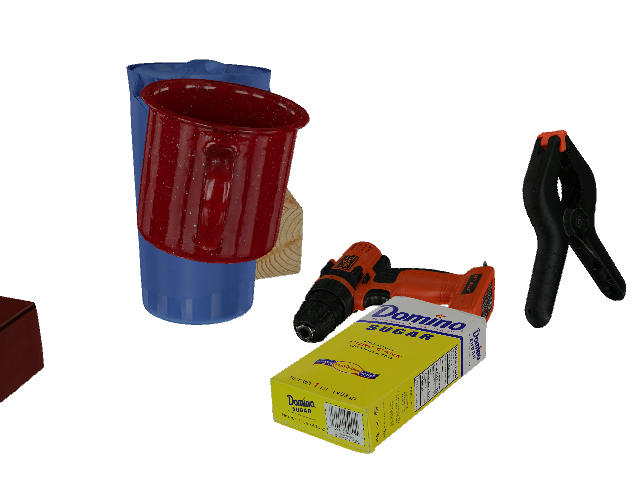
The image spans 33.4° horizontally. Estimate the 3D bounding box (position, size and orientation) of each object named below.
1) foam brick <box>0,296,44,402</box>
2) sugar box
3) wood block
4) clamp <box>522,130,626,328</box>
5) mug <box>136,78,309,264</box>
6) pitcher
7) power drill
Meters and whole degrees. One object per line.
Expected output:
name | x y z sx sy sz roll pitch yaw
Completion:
foam brick | -0.232 0.077 0.716 0.053 0.051 0.078 9 28 24
sugar box | 0.051 0.101 0.853 0.093 0.048 0.175 13 30 34
wood block | -0.097 -0.040 1.321 0.090 0.090 0.206 -8 30 -18
clamp | 0.210 -0.008 0.943 0.120 0.171 0.039 -25 10 -39
mug | -0.057 -0.034 0.588 0.093 0.081 0.117 7 22 -10
pitcher | -0.110 -0.051 1.023 0.149 0.243 0.145 -2 15 -14
power drill | 0.081 0.064 1.135 0.188 0.057 0.184 9 31 21
